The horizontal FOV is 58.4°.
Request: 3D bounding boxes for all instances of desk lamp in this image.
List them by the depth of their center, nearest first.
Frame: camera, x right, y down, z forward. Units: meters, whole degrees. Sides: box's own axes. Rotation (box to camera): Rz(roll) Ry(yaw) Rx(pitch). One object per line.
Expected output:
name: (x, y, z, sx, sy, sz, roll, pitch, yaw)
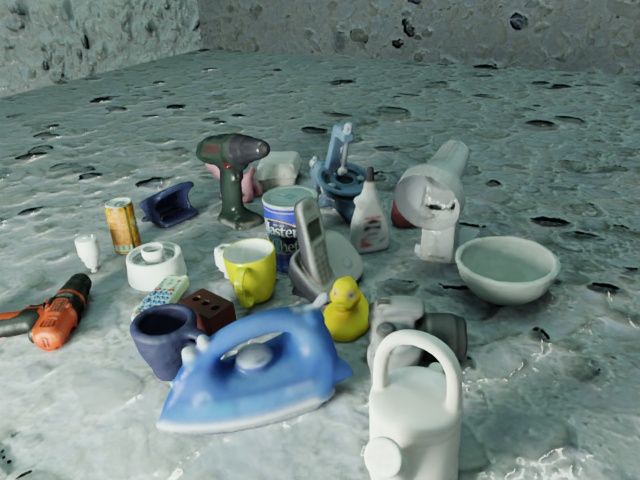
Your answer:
desk lamp: (0.223, -0.065, 1.054, 0.117, 0.214, 0.204, 12, 31, 27)

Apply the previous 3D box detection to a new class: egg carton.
egg carton: (-0.103, -0.178, 1.458, 0.107, 0.069, 0.150, 0, 28, 5)

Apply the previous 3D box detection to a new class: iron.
iron: (-0.091, 0.155, 0.740, 0.259, 0.141, 0.118, -14, 29, -20)

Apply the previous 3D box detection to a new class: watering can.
watering can: (0.101, 0.185, 0.607, 0.101, 0.194, 0.173, 1, 28, 7)

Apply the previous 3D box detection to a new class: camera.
camera: (0.135, 0.137, 0.797, 0.136, 0.101, 0.143, 0, 28, 5)

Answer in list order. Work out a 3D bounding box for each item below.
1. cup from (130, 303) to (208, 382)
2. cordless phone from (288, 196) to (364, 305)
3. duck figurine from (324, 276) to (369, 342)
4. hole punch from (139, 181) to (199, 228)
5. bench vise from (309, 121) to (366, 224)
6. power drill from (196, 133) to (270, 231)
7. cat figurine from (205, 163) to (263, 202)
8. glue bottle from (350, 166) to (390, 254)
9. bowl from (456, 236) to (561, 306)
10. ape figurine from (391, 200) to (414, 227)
cup: (-0.201, 0.153, 0.805, 0.117, 0.095, 0.092, 10, 30, 23)
cordless phone: (0.009, 0.003, 0.973, 0.093, 0.185, 0.148, 13, 31, 28)
duck figurine: (0.043, 0.097, 0.899, 0.077, 0.086, 0.105, 6, 29, 17)
hole punch: (-0.343, -0.088, 1.283, 0.100, 0.091, 0.109, 18, 34, 34)
bench vise: (0.025, -0.158, 1.243, 0.206, 0.220, 0.122, 22, 36, 39)
power drill: (-0.177, -0.132, 1.225, 0.228, 0.209, 0.076, 22, 37, 39)
cat figurine: (-0.208, -0.161, 1.382, 0.127, 0.118, 0.067, 10, 30, 23)
glue bottle: (0.095, -0.058, 1.097, 0.078, 0.173, 0.037, -12, 29, -17)
bowl: (0.308, 0.061, 0.955, 0.167, 0.075, 0.167, -2, 28, 1)
ape figurine: (0.184, -0.078, 1.214, 0.076, 0.092, 0.077, -16, 30, -24)
